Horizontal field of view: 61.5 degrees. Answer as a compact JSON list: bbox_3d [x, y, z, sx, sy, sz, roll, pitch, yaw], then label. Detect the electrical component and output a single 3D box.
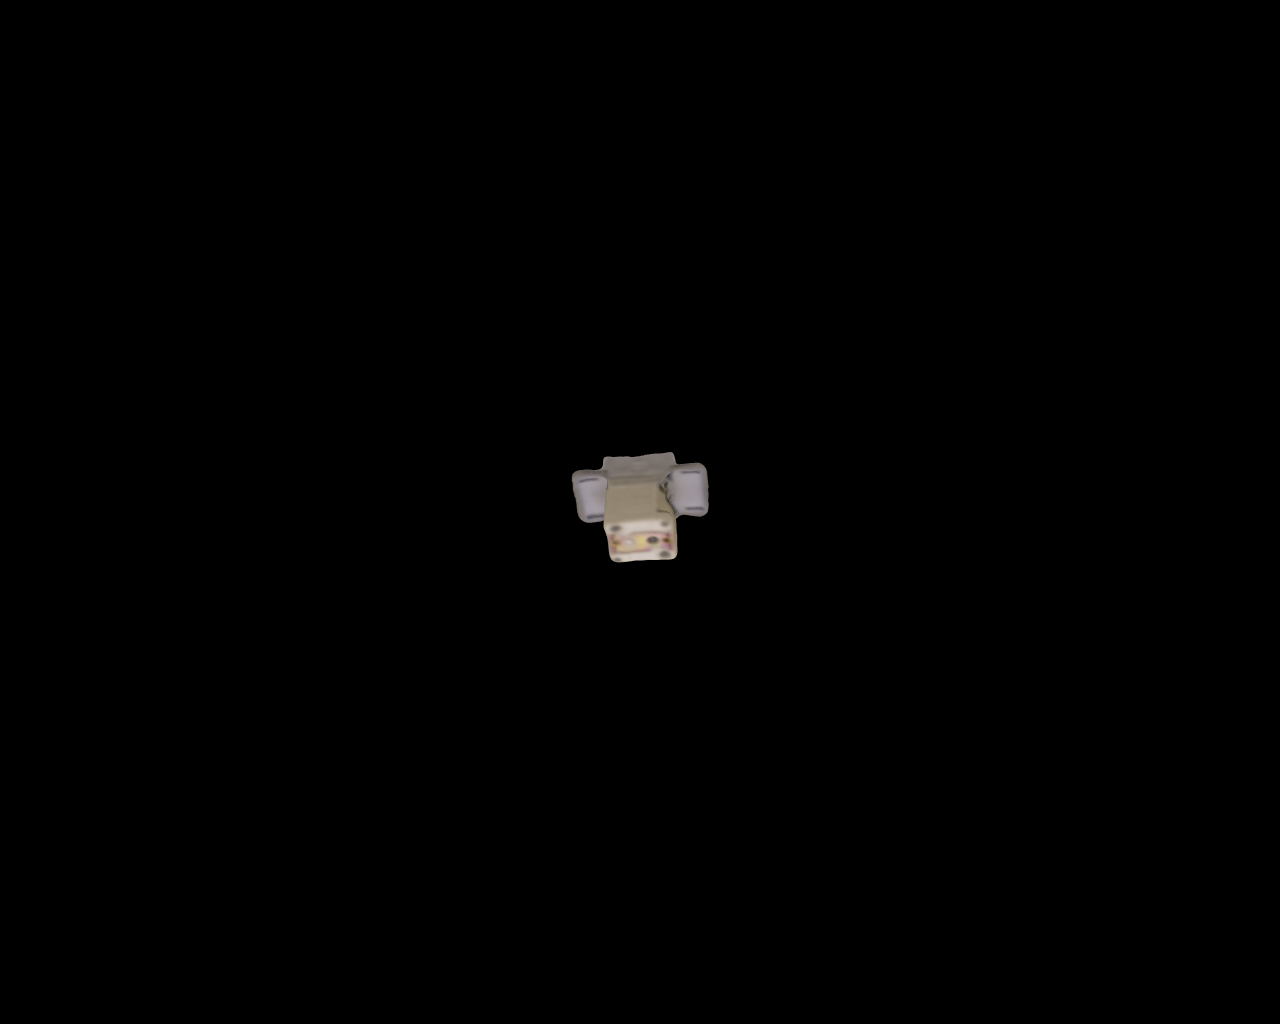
[{"bbox_3d":[0.001,-0.003,0.650,0.081,0.042,0.064,-4,44,4],"label":"electrical component"}]
